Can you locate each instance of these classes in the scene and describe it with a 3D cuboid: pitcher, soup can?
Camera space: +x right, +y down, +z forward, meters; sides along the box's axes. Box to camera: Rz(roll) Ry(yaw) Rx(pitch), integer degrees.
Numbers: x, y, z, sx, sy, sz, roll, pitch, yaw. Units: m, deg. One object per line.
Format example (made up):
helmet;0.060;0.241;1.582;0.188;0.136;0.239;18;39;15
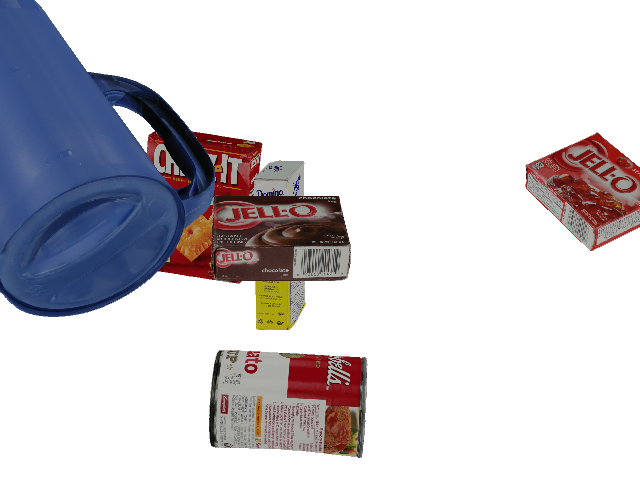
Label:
pitcher;-0.197;-0.077;0.773;0.145;0.243;0.149;-44;-32;15
soup can;-0.021;0.110;0.725;0.102;0.068;0.068;3;0;1

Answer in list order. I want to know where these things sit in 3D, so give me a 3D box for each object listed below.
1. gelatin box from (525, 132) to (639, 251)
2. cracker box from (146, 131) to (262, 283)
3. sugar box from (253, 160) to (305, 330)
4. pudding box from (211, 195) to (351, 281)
gelatin box;0.218;-0.041;0.847;0.073;0.030;0.089;-24;49;-16
cracker box;-0.184;-0.052;1.620;0.164;0.214;0.072;10;19;6
sugar box;-0.046;0.004;1.204;0.048;0.176;0.093;1;16;11
pudding box;-0.035;-0.003;0.896;0.113;0.039;0.090;2;30;-7
